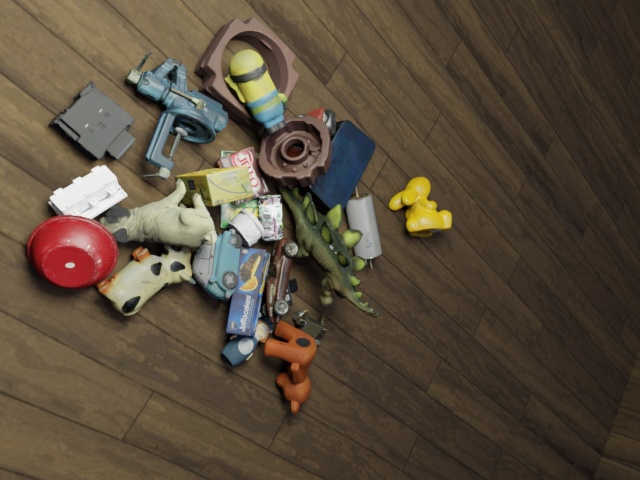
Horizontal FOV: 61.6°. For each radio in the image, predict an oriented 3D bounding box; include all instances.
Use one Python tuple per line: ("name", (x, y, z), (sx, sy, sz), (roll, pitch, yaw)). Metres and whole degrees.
("radio", (0.040, -0.189, 1.388), (0.131, 0.073, 0.229), (38, 71, -30))

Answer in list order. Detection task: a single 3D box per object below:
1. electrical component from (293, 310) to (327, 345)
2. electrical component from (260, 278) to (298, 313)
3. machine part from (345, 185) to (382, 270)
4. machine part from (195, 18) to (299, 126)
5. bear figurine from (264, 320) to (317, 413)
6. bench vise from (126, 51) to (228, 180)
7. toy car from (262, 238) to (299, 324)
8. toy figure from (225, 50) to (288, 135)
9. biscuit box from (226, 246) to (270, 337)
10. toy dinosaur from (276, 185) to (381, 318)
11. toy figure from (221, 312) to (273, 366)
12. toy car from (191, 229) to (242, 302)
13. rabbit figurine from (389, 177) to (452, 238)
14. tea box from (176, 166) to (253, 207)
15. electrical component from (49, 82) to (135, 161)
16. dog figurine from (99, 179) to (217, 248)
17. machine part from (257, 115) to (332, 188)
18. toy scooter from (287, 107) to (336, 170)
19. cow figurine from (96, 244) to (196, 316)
("electrical component", (-0.027, 0.225, 1.388), (0.102, 0.045, 0.078), (22, 109, -32))
("electrical component", (-0.097, 0.131, 1.327), (0.119, 0.048, 0.074), (-15, 102, -32))
("machine part", (0.116, -0.036, 1.448), (0.079, 0.079, 0.243), (-19, 104, -33))
("machine part", (-0.164, -0.377, 1.220), (0.201, 0.087, 0.201), (35, 74, -34))
("bear figurine", (-0.075, 0.318, 1.332), (0.120, 0.132, 0.195), (-57, 163, -58))
("bench vise", (-0.306, -0.243, 1.103), (0.223, 0.129, 0.240), (30, 66, -39))
("toy car", (-0.097, 0.093, 1.246), (0.053, 0.089, 0.202), (18, 73, -26))
("toy figure", (-0.127, -0.315, 1.143), (0.082, 0.089, 0.180), (-39, 112, -32))
("biscuit box", (-0.166, 0.120, 1.242), (0.063, 0.059, 0.202), (7, 80, 7))
("toy dinosaur", (-0.003, -0.004, 1.293), (0.471, 0.198, 0.105), (50, 46, 8))
("toy figure", (-0.164, 0.235, 1.281), (0.154, 0.058, 0.064), (-41, 129, -29))
("toy car", (-0.233, 0.054, 1.193), (0.103, 0.109, 0.161), (8, 80, -19))
("rabbit figurine", (0.282, -0.100, 1.560), (0.162, 0.122, 0.173), (4, 77, -26))
("tea box", (-0.227, -0.115, 1.141), (0.098, 0.170, 0.068), (-19, 104, -35))
("electrical component", (-0.435, -0.222, 1.054), (0.134, 0.058, 0.115), (43, 71, -29))
("dog figurine", (-0.326, -0.017, 1.081), (0.190, 0.173, 0.121), (-31, 138, -31))
("machine part", (-0.055, -0.203, 1.235), (0.179, 0.180, 0.056), (-65, 162, -13))
("toy scooter", (-0.035, -0.243, 1.314), (0.075, 0.135, 0.184), (60, 36, -63))
("cow figurine", (-0.349, 0.077, 1.120), (0.195, 0.086, 0.127), (-44, 119, -21))
